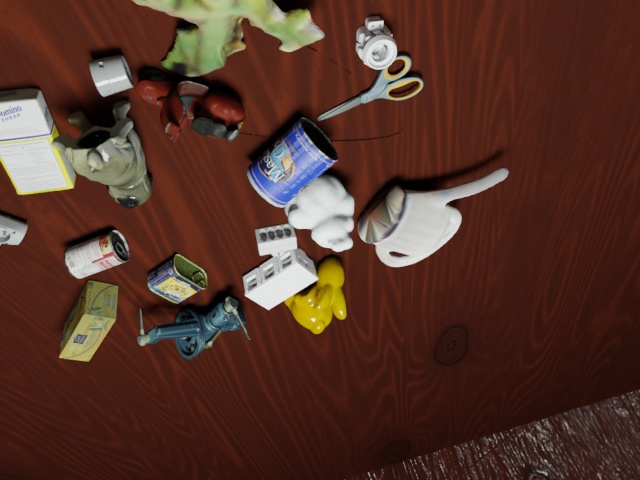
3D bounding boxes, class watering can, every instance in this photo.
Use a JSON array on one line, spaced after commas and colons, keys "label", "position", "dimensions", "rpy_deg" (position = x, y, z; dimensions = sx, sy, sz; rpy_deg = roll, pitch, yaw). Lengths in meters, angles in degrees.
[{"label": "watering can", "position": [0.227, -0.062, 1.126], "dimensions": [0.223, 0.106, 0.341], "rpy_deg": [16, 130, -31]}]

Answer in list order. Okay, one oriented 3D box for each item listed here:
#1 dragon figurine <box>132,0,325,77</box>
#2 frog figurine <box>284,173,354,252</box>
[{"label": "dragon figurine", "position": [-0.197, -0.323, 0.725], "dimensions": [0.410, 0.125, 0.237], "rpy_deg": [-1, 144, -5]}, {"label": "frog figurine", "position": [0.003, -0.051, 1.020], "dimensions": [0.137, 0.163, 0.119], "rpy_deg": [-7, 135, -11]}]
